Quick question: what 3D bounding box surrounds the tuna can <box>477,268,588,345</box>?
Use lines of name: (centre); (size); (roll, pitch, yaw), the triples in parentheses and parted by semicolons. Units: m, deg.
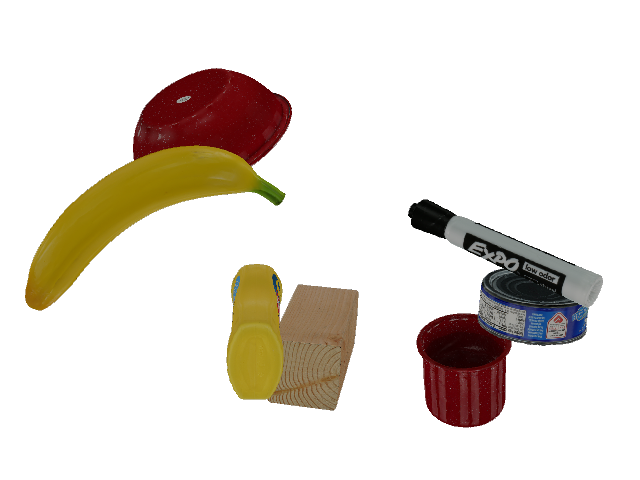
tuna can: (0.168, 0.050, 0.842); (0.086, 0.034, 0.086); (2, 19, -1)

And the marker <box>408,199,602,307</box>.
marker: (0.101, 0.005, 0.605); (0.121, 0.020, 0.020); (27, 14, 31)

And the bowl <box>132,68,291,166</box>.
bowl: (-0.110, -0.107, 0.963); (0.162, 0.055, 0.162); (-20, 33, 13)

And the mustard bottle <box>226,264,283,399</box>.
mustard bottle: (-0.070, 0.081, 1.152); (0.058, 0.096, 0.191); (-1, 28, -2)

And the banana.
banana: (-0.127, -0.017, 0.734); (0.198, 0.069, 0.037); (-23, 8, 6)

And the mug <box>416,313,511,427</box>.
mug: (0.150, 0.126, 1.082); (0.093, 0.081, 0.117); (9, 35, 22)

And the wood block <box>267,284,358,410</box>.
wood block: (-0.006, 0.138, 1.427); (0.091, 0.090, 0.206); (6, 18, 6)
